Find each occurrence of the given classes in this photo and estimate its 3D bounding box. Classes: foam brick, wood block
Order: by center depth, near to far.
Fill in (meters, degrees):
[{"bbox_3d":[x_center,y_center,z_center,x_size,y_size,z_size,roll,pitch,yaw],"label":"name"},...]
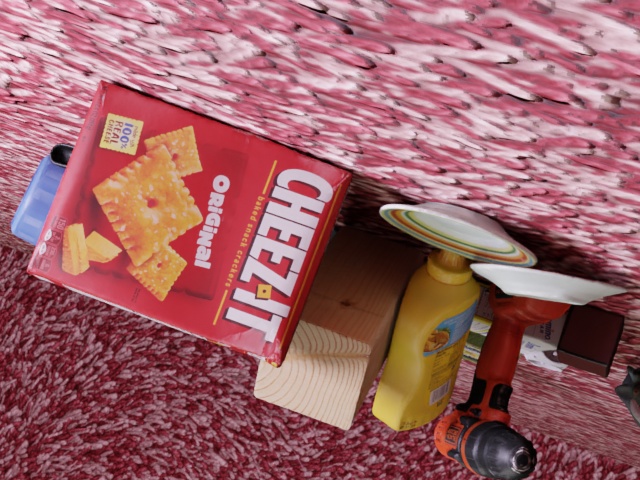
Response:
[{"bbox_3d":[0.023,0.073,0.982,0.091,0.090,0.205,19,-154,11],"label":"wood block"},{"bbox_3d":[0.265,0.099,1.044,0.051,0.053,0.078,17,171,19],"label":"foam brick"}]

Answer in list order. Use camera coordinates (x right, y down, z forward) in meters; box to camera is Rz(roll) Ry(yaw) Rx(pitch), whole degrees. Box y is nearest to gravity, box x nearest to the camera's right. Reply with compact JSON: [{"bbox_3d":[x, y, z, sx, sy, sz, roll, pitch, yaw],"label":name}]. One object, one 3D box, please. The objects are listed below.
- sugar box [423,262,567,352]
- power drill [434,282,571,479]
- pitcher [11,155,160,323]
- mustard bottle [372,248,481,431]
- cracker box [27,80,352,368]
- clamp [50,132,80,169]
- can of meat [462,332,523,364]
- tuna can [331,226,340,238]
[{"bbox_3d":[0.161,0.069,1.125,0.176,0.048,0.093,18,171,-5],"label":"sugar box"},{"bbox_3d":[0.174,0.129,0.995,0.057,0.187,0.185,24,172,-11],"label":"power drill"},{"bbox_3d":[-0.248,-0.001,1.303,0.242,0.145,0.149,26,173,-14],"label":"pitcher"},{"bbox_3d":[0.103,0.080,0.976,0.058,0.192,0.096,34,-141,30],"label":"mustard bottle"},{"bbox_3d":[-0.102,-0.011,0.848,0.213,0.164,0.072,20,173,0],"label":"cracker box"},{"bbox_3d":[-0.175,-0.062,1.096,0.209,0.036,0.165,24,169,-28],"label":"clamp"},{"bbox_3d":[0.184,0.111,1.275,0.102,0.057,0.084,22,168,-16],"label":"can of meat"},{"bbox_3d":[-0.007,0.001,1.121,0.086,0.034,0.086,20,170,3],"label":"tuna can"}]
